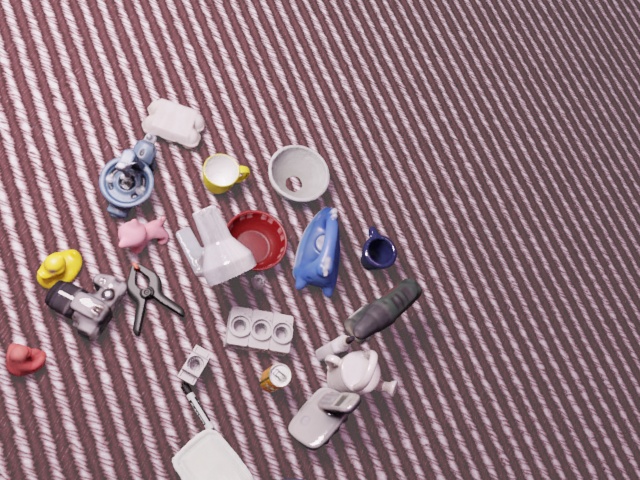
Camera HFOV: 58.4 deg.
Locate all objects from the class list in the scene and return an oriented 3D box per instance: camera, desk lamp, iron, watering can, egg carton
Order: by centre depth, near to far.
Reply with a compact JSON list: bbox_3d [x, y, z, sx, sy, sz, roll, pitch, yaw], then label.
[{"bbox_3d":[-0.516,0.128,1.255,0.137,0.100,0.143,29,64,-6],"label":"camera"},{"bbox_3d":[-0.246,0.020,1.322,0.118,0.213,0.203,-26,79,-25],"label":"desk lamp"},{"bbox_3d":[0.098,0.311,1.334,0.173,0.193,0.101,8,68,-15],"label":"watering can"},{"bbox_3d":[0.013,0.005,1.453,0.119,0.141,0.258,15,66,-12],"label":"iron"},{"bbox_3d":[-0.377,-0.300,1.482,0.150,0.069,0.107,17,66,-11],"label":"egg carton"}]

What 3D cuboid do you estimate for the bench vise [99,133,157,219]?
[{"bbox_3d":[-0.444,-0.176,1.328,0.122,0.219,0.207,6,68,-16],"label":"bench vise"}]

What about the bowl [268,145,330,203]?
[{"bbox_3d":[-0.063,-0.165,1.530,0.168,0.074,0.167,6,68,-16],"label":"bowl"}]

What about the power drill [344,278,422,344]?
[{"bbox_3d":[0.138,0.184,1.388,0.230,0.208,0.075,-36,84,-26],"label":"power drill"}]

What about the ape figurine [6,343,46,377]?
[{"bbox_3d":[-0.615,0.242,1.184,0.078,0.092,0.076,47,64,3],"label":"ape figurine"}]

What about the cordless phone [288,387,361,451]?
[{"bbox_3d":[0.016,0.396,1.280,0.094,0.185,0.148,42,63,1],"label":"cordless phone"}]

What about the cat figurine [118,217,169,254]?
[{"bbox_3d":[-0.416,-0.020,1.335,0.128,0.117,0.067,-27,80,-25],"label":"cat figurine"}]

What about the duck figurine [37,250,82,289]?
[{"bbox_3d":[-0.580,0.056,1.270,0.077,0.086,0.105,45,63,3],"label":"duck figurine"}]

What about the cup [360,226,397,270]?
[{"bbox_3d":[0.140,0.031,1.510,0.092,0.095,0.117,-11,74,-21],"label":"cup"}]

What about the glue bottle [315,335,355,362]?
[{"bbox_3d":[0.047,0.249,1.353,0.078,0.173,0.037,-21,77,-24],"label":"glue bottle"}]
